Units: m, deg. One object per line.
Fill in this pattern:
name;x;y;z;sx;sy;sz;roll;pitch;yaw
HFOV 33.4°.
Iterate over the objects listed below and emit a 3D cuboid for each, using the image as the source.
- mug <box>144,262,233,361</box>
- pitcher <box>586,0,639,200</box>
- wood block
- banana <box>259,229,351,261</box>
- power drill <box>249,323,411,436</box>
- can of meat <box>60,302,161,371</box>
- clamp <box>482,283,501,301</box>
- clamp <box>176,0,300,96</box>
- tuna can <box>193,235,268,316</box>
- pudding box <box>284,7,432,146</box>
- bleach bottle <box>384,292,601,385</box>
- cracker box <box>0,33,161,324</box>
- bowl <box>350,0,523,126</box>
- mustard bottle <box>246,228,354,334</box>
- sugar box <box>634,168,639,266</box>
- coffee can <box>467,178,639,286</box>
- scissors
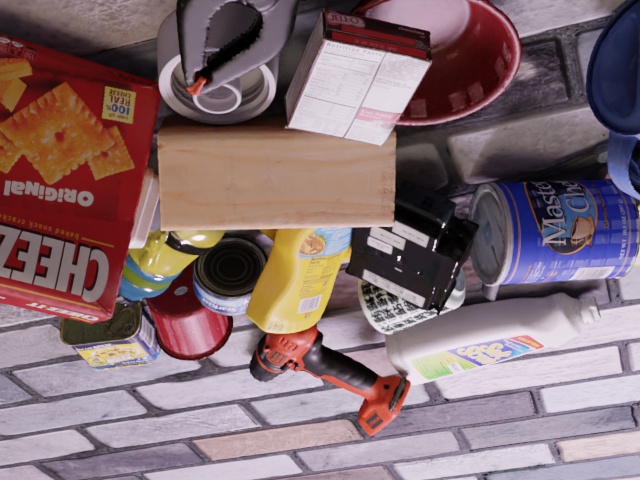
mug;-0.161;0.073;1.222;0.117;0.093;0.081;27;150;25
pitcher;0.348;-0.104;0.910;0.242;0.145;0.149;20;138;-33
wood block;-0.039;-0.063;0.968;0.206;0.091;0.090;-1;106;-3
banana;-0.026;-0.019;1.117;0.070;0.037;0.197;-19;143;19
power drill;0.007;0.172;1.336;0.187;0.057;0.185;30;150;-4
can of meat;-0.252;0.117;1.302;0.102;0.057;0.084;-8;148;10
clamp;0.219;0.009;1.166;0.120;0.039;0.171;-16;144;15
clamp;-0.053;-0.201;0.803;0.164;0.036;0.210;29;118;-32
tuna can;-0.095;0.037;1.157;0.086;0.086;0.034;1;145;-3
pudding box;0.028;-0.128;0.853;0.090;0.039;0.114;10;143;-14
bleach bottle;0.212;0.110;1.298;0.251;0.068;0.102;-17;144;18
cracker box;-0.236;-0.052;0.900;0.164;0.213;0.072;16;166;-24
bowl;0.083;-0.166;0.882;0.162;0.055;0.162;0;147;0
mustard bottle;-0.007;0.001;1.077;0.096;0.058;0.192;-9;129;-47
sugar box;0.348;-0.032;1.091;0.093;0.048;0.176;4;149;-14
coffee can;0.230;-0.009;1.063;0.140;0.103;0.103;-3;148;-13
scissors;0.281;-0.096;1.025;0.202;0.016;0.096;-11;148;13
